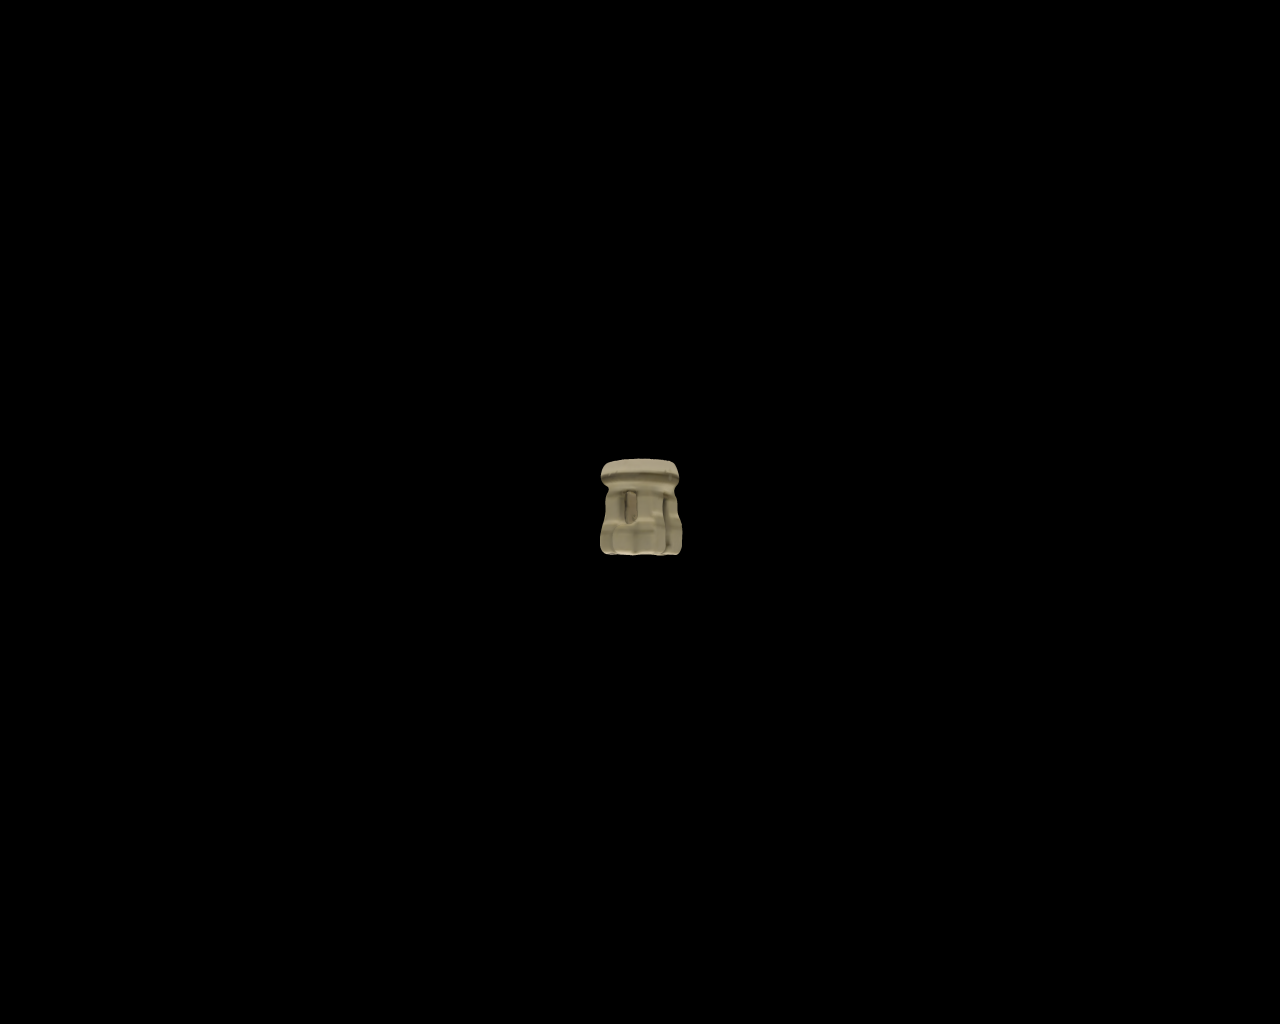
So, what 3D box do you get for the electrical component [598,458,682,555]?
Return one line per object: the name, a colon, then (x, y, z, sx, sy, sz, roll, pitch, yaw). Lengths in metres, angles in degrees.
electrical component: (0.001, -0.003, 0.650, 0.048, 0.055, 0.066, -2, -5, 24)
